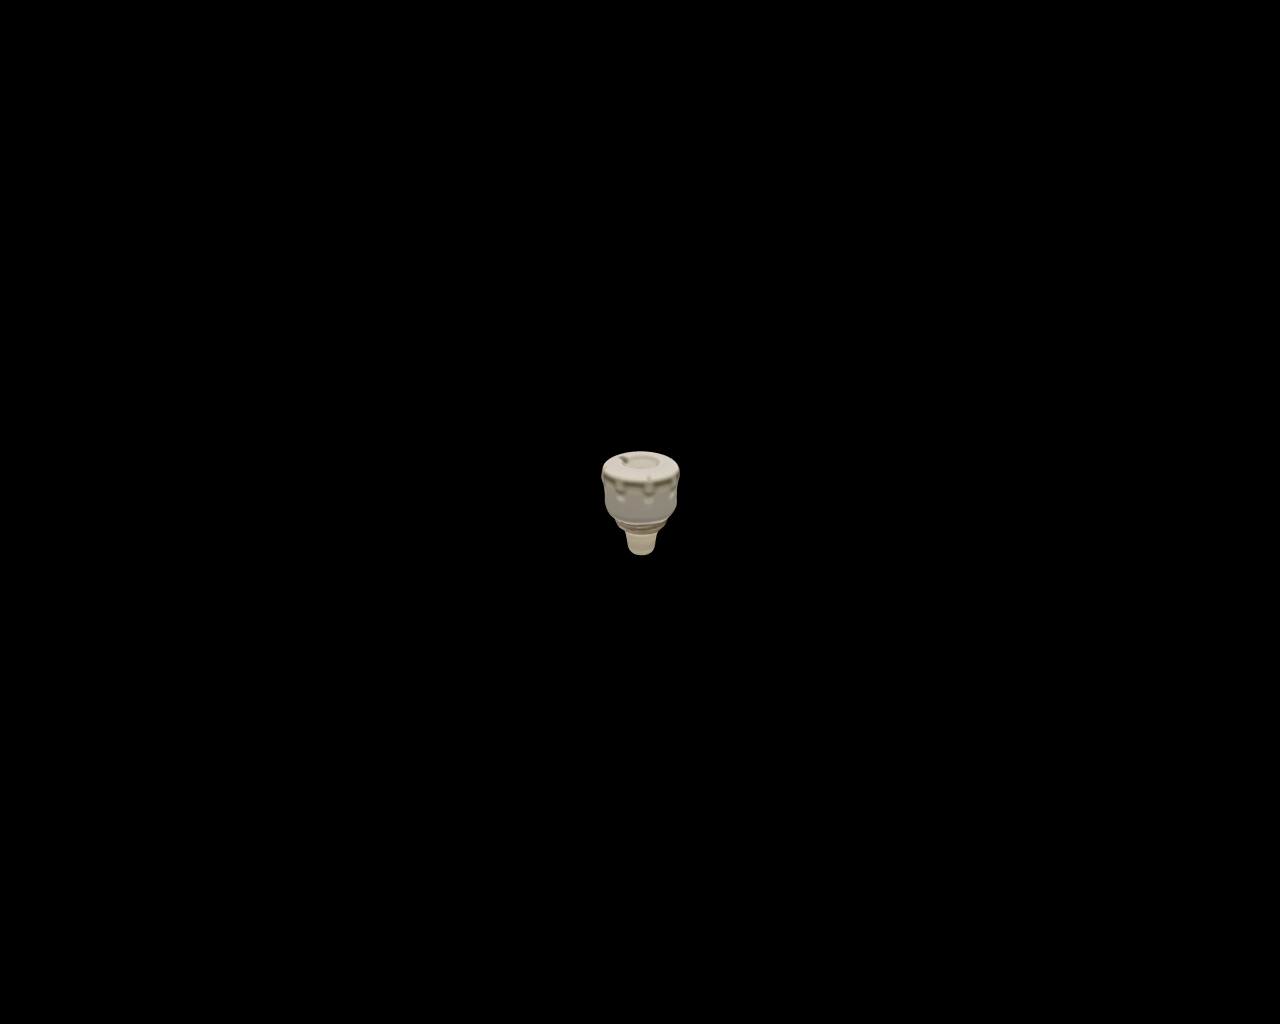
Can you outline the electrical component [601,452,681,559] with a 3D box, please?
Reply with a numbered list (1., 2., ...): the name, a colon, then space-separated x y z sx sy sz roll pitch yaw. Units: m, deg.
1. electrical component: 0.001 -0.003 0.650 0.048 0.062 0.048 0 24 0
